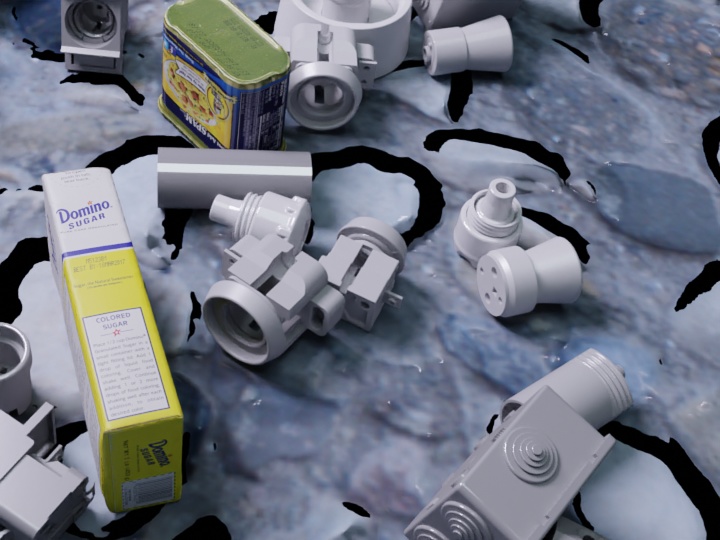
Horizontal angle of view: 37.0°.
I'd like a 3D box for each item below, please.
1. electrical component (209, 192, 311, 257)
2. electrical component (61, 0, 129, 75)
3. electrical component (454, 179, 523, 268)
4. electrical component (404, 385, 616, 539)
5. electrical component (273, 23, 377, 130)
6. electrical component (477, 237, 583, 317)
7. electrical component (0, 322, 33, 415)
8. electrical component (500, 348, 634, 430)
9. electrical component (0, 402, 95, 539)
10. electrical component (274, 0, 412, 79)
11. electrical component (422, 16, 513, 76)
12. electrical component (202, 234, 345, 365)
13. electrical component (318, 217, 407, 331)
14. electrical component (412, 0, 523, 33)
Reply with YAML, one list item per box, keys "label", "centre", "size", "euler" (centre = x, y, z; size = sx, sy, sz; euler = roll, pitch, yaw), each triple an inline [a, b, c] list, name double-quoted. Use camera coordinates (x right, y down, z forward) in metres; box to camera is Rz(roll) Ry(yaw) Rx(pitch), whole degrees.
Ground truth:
- label: "electrical component"
  centre: [-0.065, -0.031, 0.693]
  size: [0.062, 0.048, 0.048]
  euler: [19, 51, 3]
- label: "electrical component"
  centre: [-0.192, -0.188, 0.785]
  size: [0.042, 0.081, 0.063]
  euler: [6, 29, -6]
- label: "electrical component"
  centre: [0.088, -0.034, 0.715]
  size: [0.043, 0.062, 0.043]
  euler: [5, 51, -6]
- label: "electrical component"
  centre: [0.077, 0.116, 0.571]
  size: [0.048, 0.099, 0.100]
  euler: [43, 56, 8]
- label: "electrical component"
  centre: [-0.028, -0.139, 0.783]
  size: [0.078, 0.058, 0.057]
  euler: [4, 48, -7]
- label: "electrical component"
  centre: [0.110, 0.005, 0.699]
  size: [0.055, 0.045, 0.045]
  euler: [-11, 54, -18]
- label: "electrical component"
  centre: [-0.202, 0.058, 0.600]
  size: [0.040, 0.046, 0.040]
  euler: [5, 51, -6]
- label: "electrical component"
  centre: [0.128, 0.079, 0.644]
  size: [0.081, 0.043, 0.043]
  euler: [-27, 60, -28]
- label: "electrical component"
  centre: [-0.178, 0.115, 0.562]
  size: [0.064, 0.042, 0.081]
  euler: [31, 53, 10]
- label: "electrical component"
  centre: [-0.010, -0.205, 0.836]
  size: [0.108, 0.060, 0.108]
  euler: [5, 51, -6]
- label: "electrical component"
  centre: [0.082, -0.173, 0.840]
  size: [0.065, 0.044, 0.044]
  euler: [-10, 54, -11]
- label: "electrical component"
  centre: [-0.058, 0.020, 0.650]
  size: [0.078, 0.058, 0.057]
  euler: [32, 50, 15]
- label: "electrical component"
  centre: [0.000, 0.000, 0.684]
  size: [0.066, 0.048, 0.055]
  euler: [25, 59, 9]
- label: "electrical component"
  centre: [0.091, -0.239, 0.858]
  size: [0.100, 0.099, 0.048]
  euler: [-18, 70, -23]
